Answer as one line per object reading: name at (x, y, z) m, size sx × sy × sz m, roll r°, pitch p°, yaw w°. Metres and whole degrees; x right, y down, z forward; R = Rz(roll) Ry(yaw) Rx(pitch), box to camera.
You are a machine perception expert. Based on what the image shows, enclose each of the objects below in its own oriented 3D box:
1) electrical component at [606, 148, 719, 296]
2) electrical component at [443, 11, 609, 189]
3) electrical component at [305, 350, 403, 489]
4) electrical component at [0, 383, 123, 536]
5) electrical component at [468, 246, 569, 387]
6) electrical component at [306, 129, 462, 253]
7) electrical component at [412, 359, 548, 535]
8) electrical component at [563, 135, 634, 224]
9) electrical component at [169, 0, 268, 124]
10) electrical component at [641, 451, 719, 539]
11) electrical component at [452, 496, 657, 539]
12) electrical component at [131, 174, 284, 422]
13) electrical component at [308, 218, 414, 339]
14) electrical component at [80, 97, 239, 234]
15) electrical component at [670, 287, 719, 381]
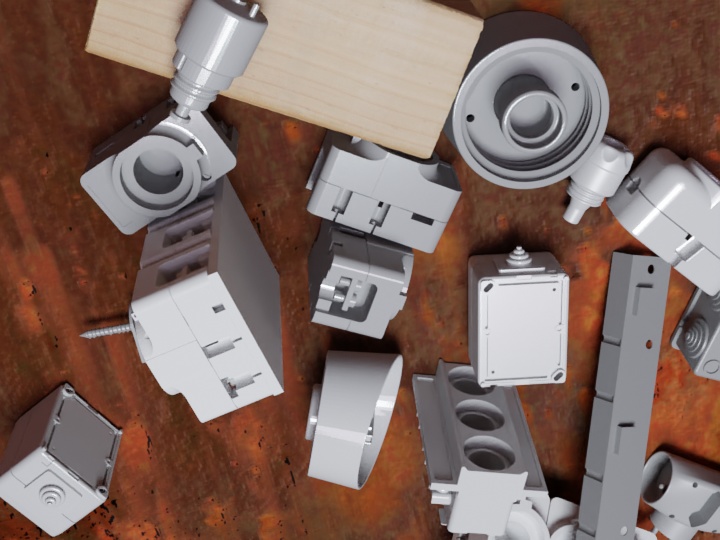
electrical component at (0.224, -0.036, 0.730) m, size 0.095 × 0.053 × 0.059 m, roll 34°, pitch 110°, yaw -19°
electrical component at (0.105, -0.103, 0.682) m, size 0.108 × 0.060 × 0.108 m, roll -2°, pitch 117°, yaw -3°
electrical component at (-0.004, 0.105, 0.765) m, size 0.064 × 0.099 × 0.099 m, roll 9°, pitch 116°, yaw -2°
electrical component at (-0.218, 0.141, 0.766) m, size 0.061 × 0.096 × 0.061 m, roll -37°, pitch 114°, yaw 15°
electrical component at (0.109, 0.026, 0.753) m, size 0.062 × 0.061 × 0.096 m, roll -3°, pitch 110°, yaw -2°
electrical component at (0.016, -0.058, 0.705) m, size 0.089 × 0.050 × 0.055 m, roll 18°, pitch 115°, yaw -12°
electrical component at (0.080, 0.126, 0.765) m, size 0.079 × 0.121 × 0.063 m, roll 6°, pitch 120°, yaw -7°
electrical component at (0.156, -0.059, 0.724) m, size 0.035 × 0.035 × 0.061 m, roll 19°, pitch 117°, yaw -13°
electrical component at (-0.080, -0.114, 0.572) m, size 0.040 × 0.040 × 0.078 m, roll 25°, pitch 114°, yaw -16°
electrical component at (0.257, 0.189, 0.855) m, size 0.077 × 0.043 × 0.079 m, roll 21°, pitch 114°, yaw -14°
electrical component at (0.150, 0.228, 0.832) m, size 0.150 × 0.089 × 0.062 m, roll 23°, pitch 155°, yaw -15°
electrical component at (-0.096, 0.014, 0.678) m, size 0.062 × 0.150 × 0.089 m, roll -23°, pitch 117°, yaw 6°
electrical component at (0.000, 0.000, 0.712) m, size 0.056 × 0.089 × 0.050 m, roll 15°, pitch 115°, yaw -12°
electrical component at (-0.127, -0.070, 0.686) m, size 0.089 × 0.055 × 0.050 m, roll -31°, pitch 115°, yaw 12°
electrical component at (0.287, 0.039, 0.776) m, size 0.100 × 0.048 × 0.099 m, roll 14°, pitch 116°, yaw -11°
